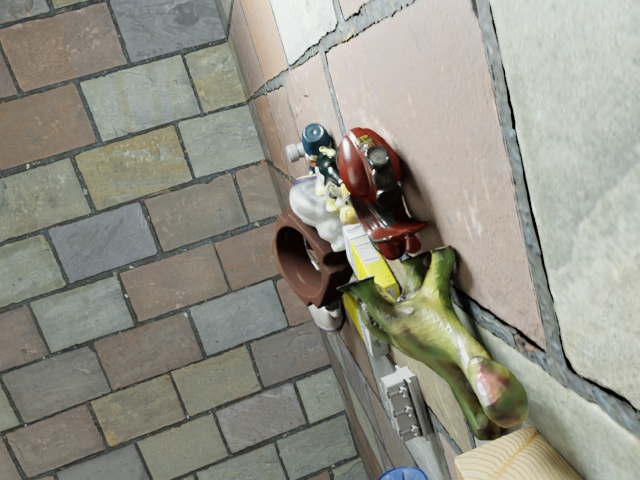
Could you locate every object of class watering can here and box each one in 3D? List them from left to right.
[{"bbox_3d":[0.020,0.206,1.621,0.104,0.220,0.354,-19,29,-6],"label":"watering can"}]

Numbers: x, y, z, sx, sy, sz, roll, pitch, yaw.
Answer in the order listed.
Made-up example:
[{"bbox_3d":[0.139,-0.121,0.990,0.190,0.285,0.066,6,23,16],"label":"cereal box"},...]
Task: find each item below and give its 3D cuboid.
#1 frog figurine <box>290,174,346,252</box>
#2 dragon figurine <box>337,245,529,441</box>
[{"bbox_3d":[0.003,-0.052,1.042,0.123,0.160,0.136,-6,-3,-27],"label":"frog figurine"},{"bbox_3d":[0.132,0.138,0.635,0.122,0.244,0.407,-27,-7,-7],"label":"dragon figurine"}]
